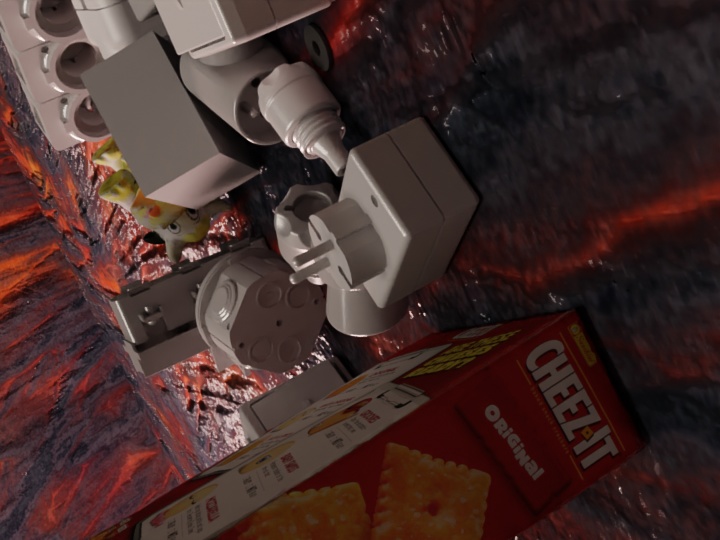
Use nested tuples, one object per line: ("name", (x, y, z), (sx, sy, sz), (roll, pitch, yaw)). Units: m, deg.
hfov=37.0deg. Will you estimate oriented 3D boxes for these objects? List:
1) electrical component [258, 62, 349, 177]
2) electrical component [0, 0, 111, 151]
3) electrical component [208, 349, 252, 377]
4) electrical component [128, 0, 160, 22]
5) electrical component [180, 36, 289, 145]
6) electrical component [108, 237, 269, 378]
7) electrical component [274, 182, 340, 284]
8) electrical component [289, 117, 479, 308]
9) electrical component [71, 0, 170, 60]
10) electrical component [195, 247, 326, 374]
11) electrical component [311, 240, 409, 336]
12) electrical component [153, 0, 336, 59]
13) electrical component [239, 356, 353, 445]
("electrical component", (-0.024, -0.073, 0.536), (0.061, 0.035, 0.035), (54, 161, 19))
("electrical component", (-0.240, -0.183, 0.887), (0.061, 0.089, 0.150), (47, 157, 40))
("electrical component", (-0.101, 0.041, 0.866), (0.081, 0.064, 0.042), (48, 158, 40))
("electrical component", (-0.116, -0.189, 0.602), (0.076, 0.047, 0.066), (65, 162, -10))
("electrical component", (-0.069, -0.117, 0.583), (0.077, 0.043, 0.079), (42, 153, 48))
("electrical component", (-0.118, 0.023, 0.795), (0.063, 0.121, 0.079), (68, 162, -9))
("electrical component", (-0.025, -0.016, 0.606), (0.043, 0.043, 0.062), (52, 161, 31))
("electrical component", (0.002, -0.015, 0.479), (0.047, 0.076, 0.083), (57, 162, 16))
("electrical component", (-0.158, -0.179, 0.724), (0.095, 0.054, 0.059), (27, 141, 62))
("electrical component", (-0.066, 0.028, 0.730), (0.051, 0.080, 0.080), (27, 141, 53))
("electrical component", (0.000, 0.000, 0.558), (0.045, 0.045, 0.055), (44, 155, 45))
("electrical component", (-0.059, -0.137, 0.497), (0.096, 0.061, 0.061), (14, 129, 67))
("electrical component", (-0.040, 0.112, 0.746), (0.061, 0.096, 0.061), (51, 158, 33))
